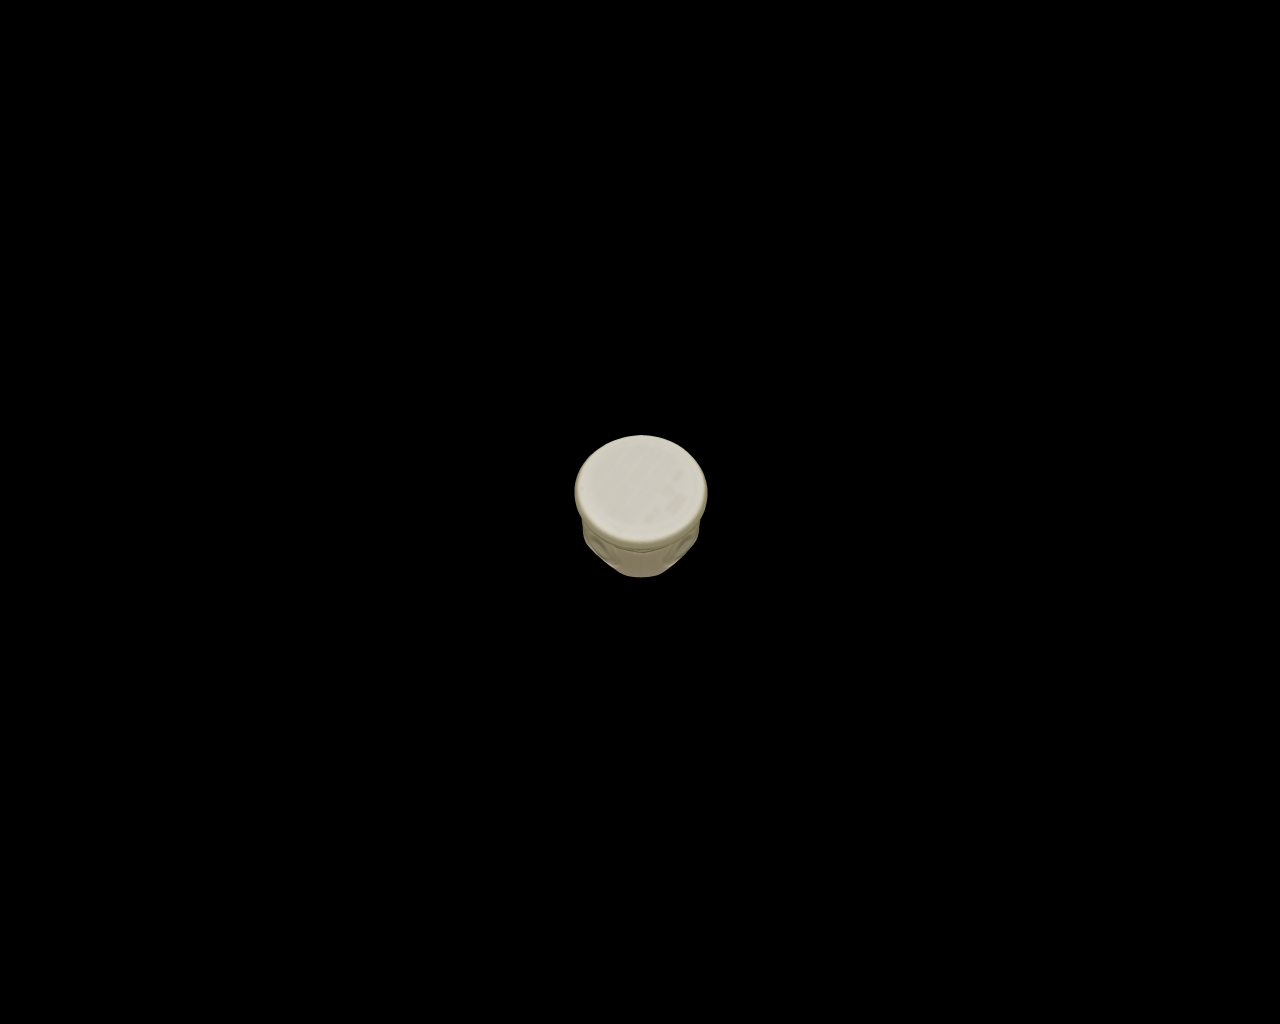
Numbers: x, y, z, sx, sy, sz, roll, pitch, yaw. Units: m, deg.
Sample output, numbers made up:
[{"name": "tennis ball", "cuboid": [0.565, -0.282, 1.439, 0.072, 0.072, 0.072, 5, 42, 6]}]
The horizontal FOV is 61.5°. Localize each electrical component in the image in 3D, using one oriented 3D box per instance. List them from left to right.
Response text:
[{"name": "electrical component", "cuboid": [0.001, -0.003, 0.650, 0.080, 0.080, 0.050, 0, -32, 0]}]
